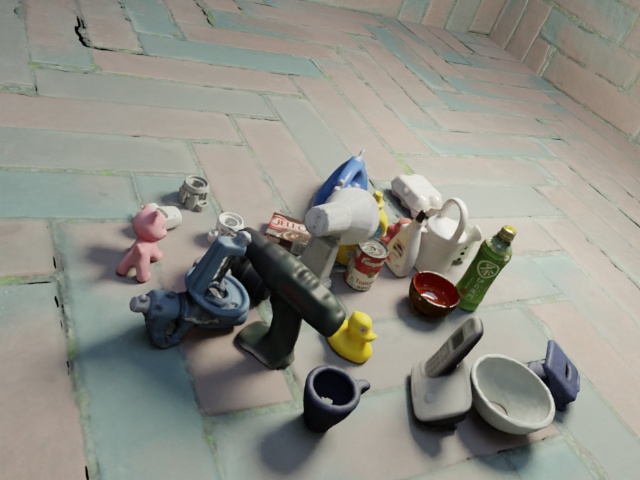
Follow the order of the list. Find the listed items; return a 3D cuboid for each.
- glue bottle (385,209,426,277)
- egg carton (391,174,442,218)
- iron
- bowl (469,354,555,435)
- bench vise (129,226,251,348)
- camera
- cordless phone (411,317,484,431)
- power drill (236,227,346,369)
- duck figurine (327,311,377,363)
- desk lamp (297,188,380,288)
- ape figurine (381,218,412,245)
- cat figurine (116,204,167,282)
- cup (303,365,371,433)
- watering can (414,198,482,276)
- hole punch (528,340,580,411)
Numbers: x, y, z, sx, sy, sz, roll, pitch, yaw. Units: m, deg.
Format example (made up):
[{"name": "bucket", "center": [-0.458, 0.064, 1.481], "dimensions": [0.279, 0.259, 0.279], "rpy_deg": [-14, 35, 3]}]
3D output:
[{"name": "glue bottle", "center": [0.200, 0.000, 1.301], "dimensions": [0.037, 0.173, 0.078], "rpy_deg": [-10, 47, -37]}, {"name": "egg carton", "center": [0.265, -0.124, 1.583], "dimensions": [0.107, 0.069, 0.150], "rpy_deg": [-7, 45, -34]}, {"name": "iron", "center": [0.054, -0.124, 1.409], "dimensions": [0.118, 0.141, 0.259], "rpy_deg": [26, 36, 5]}, {"name": "bowl", "center": [0.346, 0.301, 1.074], "dimensions": [0.167, 0.075, 0.167], "rpy_deg": [14, 36, -11]}, {"name": "bench vise", "center": [-0.194, 0.084, 0.944], "dimensions": [0.121, 0.220, 0.208], "rpy_deg": [41, 40, 24]}, {"name": "camera", "center": [-0.155, 0.060, 1.098], "dimensions": [0.136, 0.101, 0.143], "rpy_deg": [30, 36, 11]}, {"name": "cordless phone", "center": [0.235, 0.232, 1.010], "dimensions": [0.094, 0.185, 0.147], "rpy_deg": [15, 36, -9]}, {"name": "power drill", "center": [-0.072, 0.112, 0.982], "dimensions": [0.229, 0.208, 0.076], "rpy_deg": [32, 37, 14]}, {"name": "duck figurine", "center": [0.064, 0.170, 1.084], "dimensions": [0.104, 0.086, 0.078], "rpy_deg": [41, 40, 24]}, {"name": "desk lamp", "center": [0.011, 0.004, 1.160], "dimensions": [0.117, 0.213, 0.204], "rpy_deg": [37, 38, 20]}, {"name": "ape figurine", "center": [0.194, -0.015, 1.386], "dimensions": [0.076, 0.092, 0.078], "rpy_deg": [20, 36, -3]}, {"name": "cat figurine", "center": [-0.327, -0.005, 1.076], "dimensions": [0.067, 0.118, 0.128], "rpy_deg": [17, 36, -7]}, {"name": "cup", "center": [0.020, 0.264, 0.931], "dimensions": [0.118, 0.095, 0.091], "rpy_deg": [-3, 42, -30]}, {"name": "watering can", "center": [0.298, -0.014, 1.352], "dimensions": [0.173, 0.194, 0.100], "rpy_deg": [-12, 48, -38]}, {"name": "hole punch", "center": [0.486, 0.274, 1.169], "dimensions": [0.101, 0.091, 0.109], "rpy_deg": [29, 36, 9]}]
